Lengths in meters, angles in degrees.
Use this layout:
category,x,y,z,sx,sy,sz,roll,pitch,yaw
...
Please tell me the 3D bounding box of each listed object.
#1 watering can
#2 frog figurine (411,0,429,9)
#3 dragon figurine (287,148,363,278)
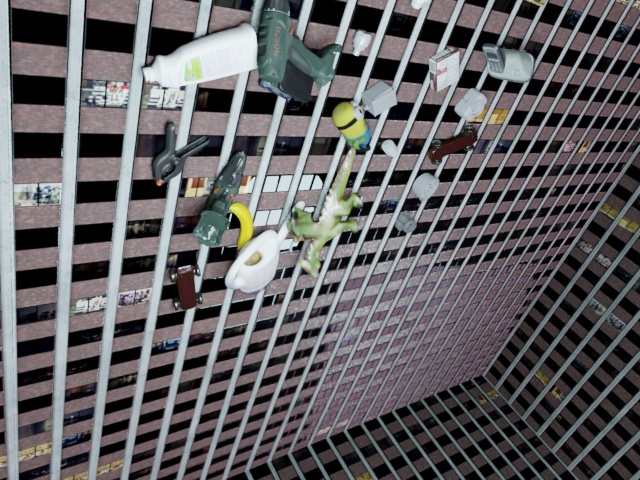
category,x,y,z,sx,sy,sz,roll,pitch,yaw
watering can,-0.162,0.039,1.581,0.353,0.105,0.219,-45,162,-31
frog figurine,0.280,-0.660,1.290,0.138,0.124,0.157,-10,124,-59
dragon figurine,0.005,-0.080,1.585,0.245,0.123,0.403,-17,119,-43
